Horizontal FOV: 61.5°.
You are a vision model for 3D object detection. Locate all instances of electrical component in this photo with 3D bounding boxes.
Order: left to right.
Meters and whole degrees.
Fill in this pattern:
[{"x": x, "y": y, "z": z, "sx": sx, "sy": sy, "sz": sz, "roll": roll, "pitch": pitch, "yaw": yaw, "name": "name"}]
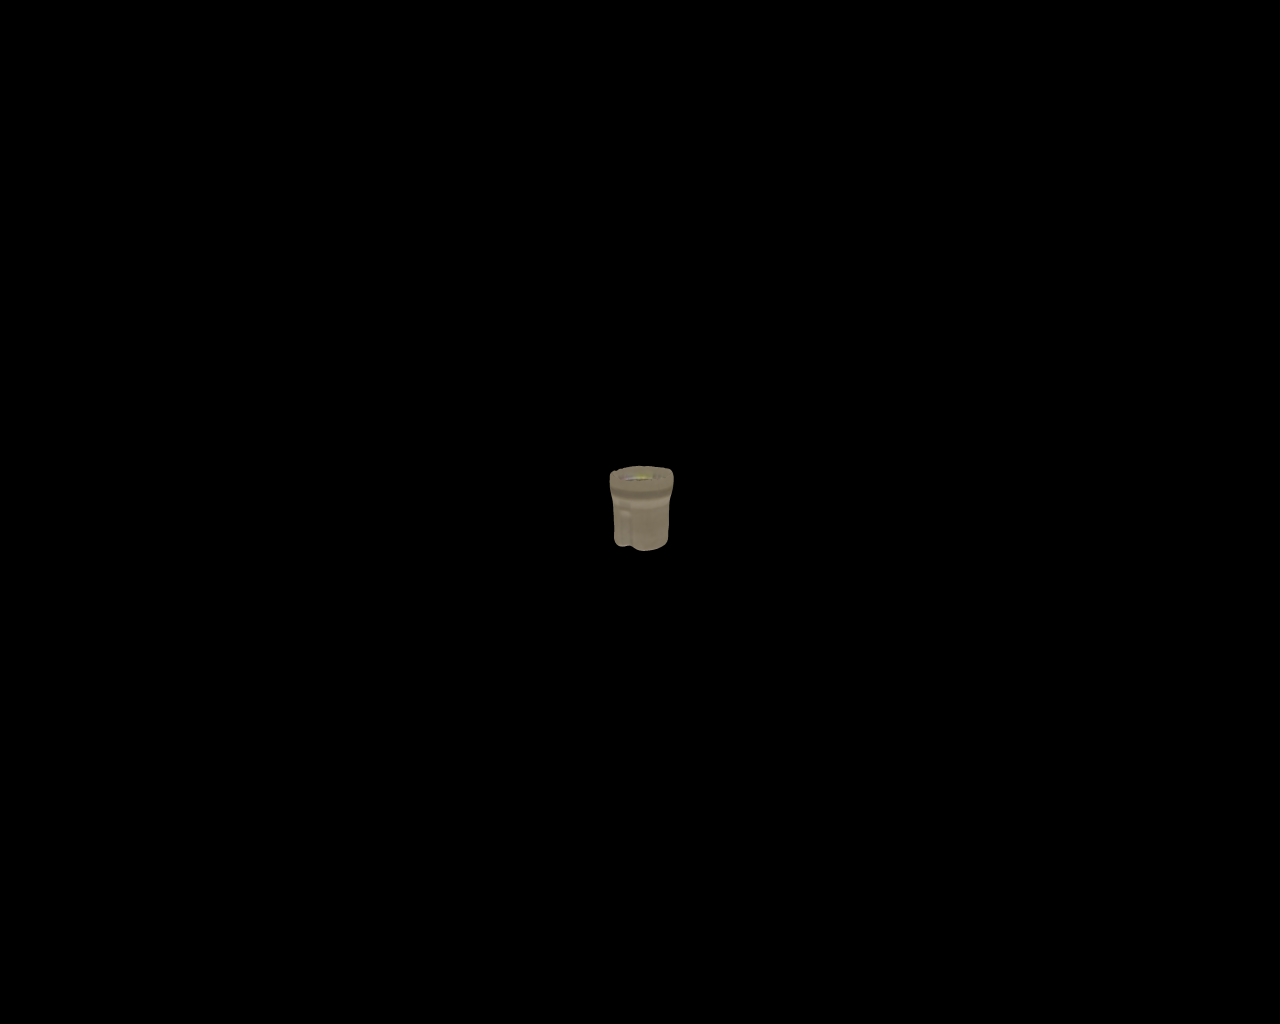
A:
[{"x": 0.001, "y": -0.003, "z": 0.650, "sx": 0.040, "sy": 0.046, "sz": 0.040, "roll": 0, "pitch": 15, "yaw": 0, "name": "electrical component"}]
